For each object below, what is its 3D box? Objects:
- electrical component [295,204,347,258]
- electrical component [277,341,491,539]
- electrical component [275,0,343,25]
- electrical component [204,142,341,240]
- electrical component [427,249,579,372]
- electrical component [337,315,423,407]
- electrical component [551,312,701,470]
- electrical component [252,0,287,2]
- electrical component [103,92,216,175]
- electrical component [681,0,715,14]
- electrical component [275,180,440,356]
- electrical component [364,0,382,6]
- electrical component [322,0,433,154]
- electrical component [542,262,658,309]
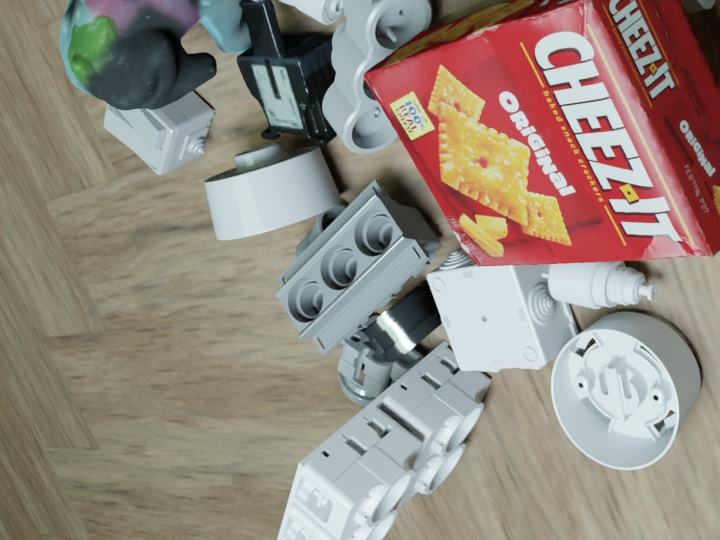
[{"bbox_3d":[-0.029,-0.023,0.916,0.044,0.044,0.065,51,144,4],"label":"electrical component"},{"bbox_3d":[0.025,0.154,0.870,0.060,0.186,0.105,36,136,21],"label":"electrical component"},{"bbox_3d":[-0.040,-0.210,0.798,0.065,0.044,0.044,33,135,20],"label":"electrical component"},{"bbox_3d":[-0.075,-0.070,0.881,0.108,0.108,0.060,-5,106,46],"label":"electrical component"},{"bbox_3d":[0.106,0.028,0.812,0.100,0.048,0.099,-10,105,46],"label":"electrical component"},{"bbox_3d":[0.013,0.082,0.934,0.078,0.058,0.057,33,132,24],"label":"electrical component"},{"bbox_3d":[0.187,0.082,0.759,0.099,0.064,0.099,24,131,31],"label":"electrical component"},{"bbox_3d":[-0.061,-0.233,0.730,0.048,0.099,0.099,17,104,-15],"label":"electrical component"},{"bbox_3d":[-0.180,-0.133,0.971,0.096,0.061,0.061,43,138,13],"label":"electrical component"},{"bbox_3d":[0.173,-0.163,0.626,0.065,0.044,0.044,-4,113,40],"label":"electrical component"},{"bbox_3d":[0.000,0.000,0.852,0.121,0.063,0.078,-44,63,24],"label":"electrical component"},{"bbox_3d":[0.024,-0.256,0.668,0.062,0.089,0.150,35,136,22],"label":"electrical component"},{"bbox_3d":[0.003,-0.160,0.784,0.073,0.052,0.138,57,147,37],"label":"electrical component"},{"bbox_3d":[0.168,0.008,0.746,0.078,0.040,0.040,13,125,38],"label":"electrical component"}]
